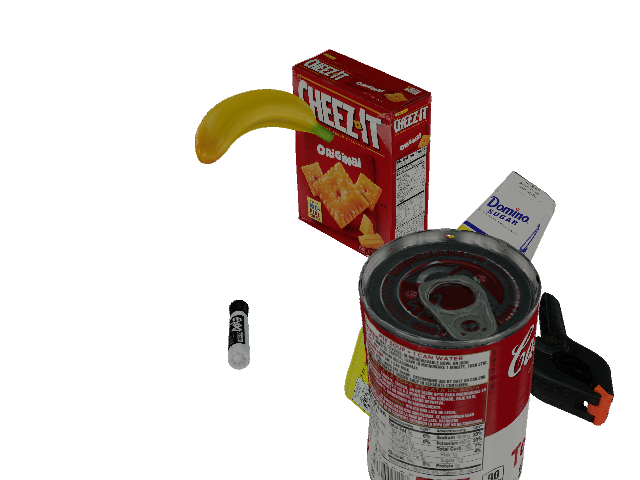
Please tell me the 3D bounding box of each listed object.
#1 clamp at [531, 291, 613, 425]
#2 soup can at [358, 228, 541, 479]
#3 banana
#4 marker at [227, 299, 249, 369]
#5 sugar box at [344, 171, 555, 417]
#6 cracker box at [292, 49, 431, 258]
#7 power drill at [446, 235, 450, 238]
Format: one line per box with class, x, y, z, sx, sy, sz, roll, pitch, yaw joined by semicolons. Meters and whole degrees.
clamp;0.202;0.096;0.931;0.120;0.039;0.172;-18;39;-28
soup can;0.050;0.056;0.428;0.068;0.102;0.068;-2;36;1
banana;-0.062;-0.114;1.025;0.070;0.037;0.197;42;34;23
marker;-0.074;0.082;0.965;0.020;0.020;0.121;0;18;-4
sugar box;0.089;0.039;0.722;0.176;0.048;0.093;-41;-21;-30
cracker box;0.045;-0.093;1.244;0.072;0.214;0.164;-30;44;-33
power drill;0.144;0.108;1.138;0.057;0.188;0.184;-1;24;-2
